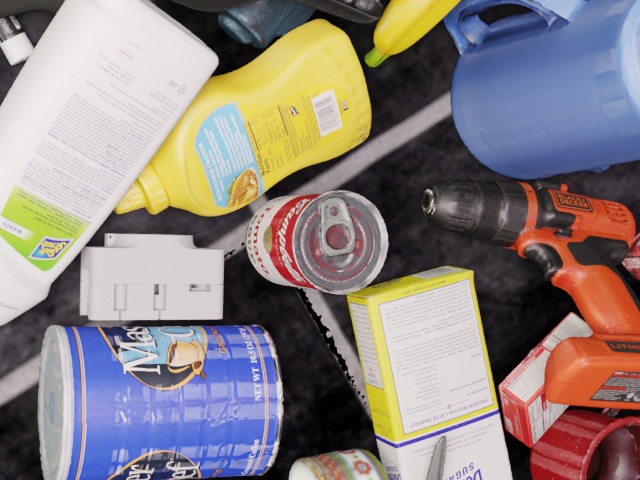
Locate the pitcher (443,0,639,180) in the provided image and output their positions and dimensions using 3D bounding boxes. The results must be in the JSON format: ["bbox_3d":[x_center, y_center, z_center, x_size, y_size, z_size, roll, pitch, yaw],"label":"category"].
[{"bbox_3d":[0.187,-0.118,0.740,0.149,0.243,0.145,-3,92,-15],"label":"pitcher"}]

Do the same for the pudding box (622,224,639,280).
[{"bbox_3d":[0.309,-0.014,0.872,0.113,0.090,0.039,-44,107,-16],"label":"pudding box"}]

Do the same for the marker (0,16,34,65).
[{"bbox_3d":[-0.224,-0.172,0.694,0.020,0.020,0.121,-32,102,-19],"label":"marker"}]

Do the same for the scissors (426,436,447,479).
[{"bbox_3d":[0.054,0.239,0.781,0.096,0.016,0.202,-12,113,-12],"label":"scissors"}]

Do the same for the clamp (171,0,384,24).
[{"bbox_3d":[-0.031,-0.169,0.659,0.171,0.120,0.039,-8,54,1],"label":"clamp"}]

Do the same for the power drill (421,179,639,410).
[{"bbox_3d":[0.175,0.031,0.783,0.184,0.057,0.187,6,46,-21],"label":"power drill"}]

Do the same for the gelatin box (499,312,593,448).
[{"bbox_3d":[0.179,0.110,0.834,0.089,0.030,0.073,-42,146,-16],"label":"gelatin box"}]

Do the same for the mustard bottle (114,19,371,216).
[{"bbox_3d":[-0.058,-0.070,0.733,0.191,0.058,0.096,-30,134,-16],"label":"mustard bottle"}]

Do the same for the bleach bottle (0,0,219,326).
[{"bbox_3d":[-0.174,-0.041,0.662,0.102,0.068,0.251,32,99,-37],"label":"bleach bottle"}]

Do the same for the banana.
[{"bbox_3d":[0.099,-0.202,0.760,0.037,0.069,0.198,42,97,-17],"label":"banana"}]

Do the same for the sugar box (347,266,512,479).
[{"bbox_3d":[0.084,0.115,0.807,0.093,0.048,0.176,-13,99,-21],"label":"sugar box"}]

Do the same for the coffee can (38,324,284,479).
[{"bbox_3d":[-0.107,0.107,0.699,0.140,0.103,0.103,1,90,-22],"label":"coffee can"}]

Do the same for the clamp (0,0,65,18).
[{"bbox_3d":[-0.169,-0.182,0.651,0.209,0.036,0.165,8,129,-24],"label":"clamp"}]

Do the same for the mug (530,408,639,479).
[{"bbox_3d":[0.226,0.170,0.844,0.093,0.082,0.117,36,78,-18],"label":"mug"}]

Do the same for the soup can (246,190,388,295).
[{"bbox_3d":[-0.005,0.001,0.739,0.068,0.102,0.068,0,91,-22],"label":"soup can"}]
